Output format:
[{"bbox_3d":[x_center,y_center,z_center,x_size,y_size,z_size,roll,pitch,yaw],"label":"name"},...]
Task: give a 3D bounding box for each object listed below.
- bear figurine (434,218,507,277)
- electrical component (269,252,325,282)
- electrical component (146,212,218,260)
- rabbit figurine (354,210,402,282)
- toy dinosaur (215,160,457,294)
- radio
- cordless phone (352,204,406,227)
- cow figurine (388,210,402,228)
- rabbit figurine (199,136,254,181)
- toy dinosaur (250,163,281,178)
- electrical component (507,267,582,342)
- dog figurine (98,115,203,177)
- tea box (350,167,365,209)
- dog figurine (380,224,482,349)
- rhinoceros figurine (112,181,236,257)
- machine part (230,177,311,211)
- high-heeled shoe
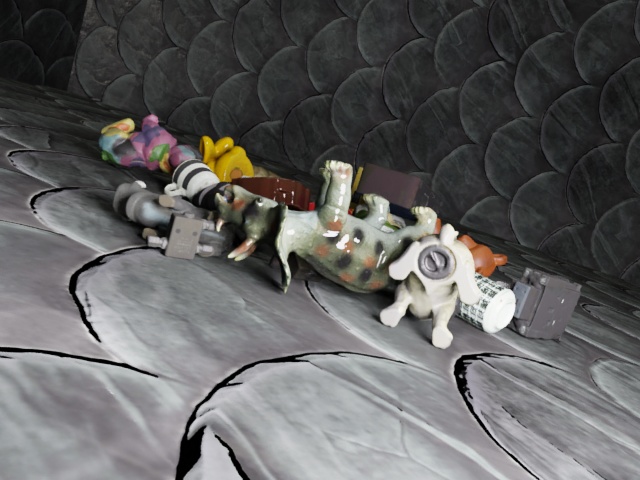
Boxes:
[{"bbox_3d":[0.266,0.022,1.090,0.120,0.131,0.196,-26,7,-25],"label":"bear figurine"},{"bbox_3d":[-0.027,0.036,0.848,0.102,0.045,0.078,7,43,-38],"label":"electrical component"},{"bbox_3d":[-0.186,-0.007,0.730,0.094,0.063,0.021,10,14,-33],"label":"electrical component"},{"bbox_3d":[0.106,0.018,0.967,0.159,0.121,0.170,10,-3,-7],"label":"rabbit figurine"},{"bbox_3d":[0.050,0.010,0.786,0.404,0.192,0.131,23,-3,-28],"label":"toy dinosaur"},{"bbox_3d":[0.185,-0.096,1.202,0.131,0.073,0.229,20,1,29],"label":"radio"},{"bbox_3d":[0.154,-0.004,1.273,0.146,0.088,0.184,15,21,-21],"label":"cordless phone"},{"bbox_3d":[0.144,0.004,1.066,0.195,0.127,0.085,28,11,33],"label":"cow figurine"},{"bbox_3d":[-0.251,-0.165,1.278,0.173,0.162,0.122,4,10,45],"label":"rabbit figurine"},{"bbox_3d":[-0.175,-0.150,1.412,0.472,0.105,0.198,32,7,21],"label":"toy dinosaur"},{"bbox_3d":[0.384,0.113,0.940,0.134,0.114,0.058,12,8,-31],"label":"electrical component"},{"bbox_3d":[-0.377,-0.186,1.215,0.191,0.108,0.219,-22,48,-28],"label":"dog figurine"},{"bbox_3d":[0.119,-0.123,1.564,0.068,0.169,0.098,18,9,2],"label":"tea box"},{"bbox_3d":[0.174,0.049,0.787,0.121,0.172,0.190,32,20,12],"label":"dog figurine"},{"bbox_3d":[-0.219,-0.037,0.806,0.190,0.073,0.112,18,12,0],"label":"rhinoceros figurine"},{"bbox_3d":[-0.107,-0.085,1.115,0.179,0.056,0.179,3,-9,0],"label":"machine part"},{"bbox_3d":[-0.177,-0.038,0.982,0.249,0.086,0.145,3,34,33],"label":"high-heeled shoe"}]
